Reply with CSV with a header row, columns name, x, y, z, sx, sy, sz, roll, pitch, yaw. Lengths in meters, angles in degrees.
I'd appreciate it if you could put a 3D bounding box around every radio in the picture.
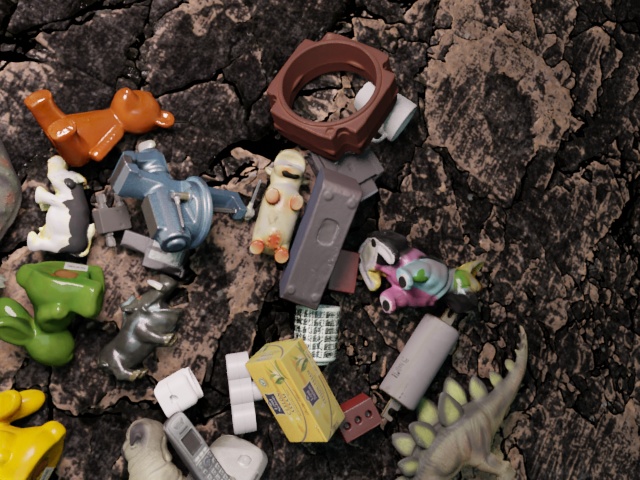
name,x,y,z,sx,sy,sz,roll,pitch,yaw
radio,-0.002,-0.003,0.926,0.073,0.131,0.229,18,102,-8

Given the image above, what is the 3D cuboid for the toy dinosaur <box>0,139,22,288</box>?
name,x,y,z,sx,sy,sz,roll,pitch,yaw
toy dinosaur,-0.562,-0.047,0.866,0.192,0.131,0.404,28,72,-25

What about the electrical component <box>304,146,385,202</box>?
name,x,y,z,sx,sy,sz,roll,pitch,yaw
electrical component,0.051,-0.133,1.017,0.115,0.058,0.134,-32,91,-10

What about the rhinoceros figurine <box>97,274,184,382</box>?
name,x,y,z,sx,sy,sz,roll,pitch,yaw
rhinoceros figurine,-0.301,0.150,0.921,0.112,0.073,0.190,33,82,4

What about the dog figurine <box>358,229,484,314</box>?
name,x,y,z,sx,sy,sz,roll,pitch,yaw
dog figurine,0.199,0.059,1.004,0.219,0.108,0.192,-3,45,-32

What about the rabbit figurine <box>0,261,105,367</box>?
name,x,y,z,sx,sy,sz,roll,pitch,yaw
rabbit figurine,-0.435,0.129,0.864,0.159,0.121,0.170,8,104,-31

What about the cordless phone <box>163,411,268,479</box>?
name,x,y,z,sx,sy,sz,roll,pitch,yaw
cordless phone,-0.180,0.346,0.885,0.089,0.146,0.184,-29,96,25

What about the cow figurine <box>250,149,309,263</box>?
name,x,y,z,sx,sy,sz,roll,pitch,yaw
cow figurine,-0.069,-0.066,0.966,0.085,0.127,0.194,14,97,-9

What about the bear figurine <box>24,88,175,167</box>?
name,x,y,z,sx,sy,sz,roll,pitch,yaw
bear figurine,-0.355,-0.206,0.896,0.196,0.131,0.120,-34,67,-17

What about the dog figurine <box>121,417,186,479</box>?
name,x,y,z,sx,sy,sz,roll,pitch,yaw
dog figurine,-0.249,0.401,0.901,0.172,0.121,0.190,25,57,-43

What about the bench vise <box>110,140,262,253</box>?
name,x,y,z,sx,sy,sz,roll,pitch,yaw
bench vise,-0.223,-0.072,0.918,0.240,0.128,0.224,3,39,-42

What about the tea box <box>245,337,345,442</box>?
name,x,y,z,sx,sy,sz,roll,pitch,yaw
tea box,-0.042,0.259,0.924,0.068,0.098,0.169,-40,104,-48

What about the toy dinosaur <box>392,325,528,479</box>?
name,x,y,z,sx,sy,sz,roll,pitch,yaw
toy dinosaur,0.264,0.366,0.994,0.471,0.105,0.198,-41,90,-16

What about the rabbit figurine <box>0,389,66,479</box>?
name,x,y,z,sx,sy,sz,roll,pitch,yaw
rabbit figurine,-0.504,0.314,0.846,0.173,0.121,0.162,19,79,10

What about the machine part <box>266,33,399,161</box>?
name,x,y,z,sx,sy,sz,roll,pitch,yaw
machine part,0.022,-0.261,0.966,0.202,0.087,0.201,30,76,19

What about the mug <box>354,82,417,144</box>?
name,x,y,z,sx,sy,sz,roll,pitch,yaw
mug,0.113,-0.242,1.031,0.107,0.080,0.109,40,84,8

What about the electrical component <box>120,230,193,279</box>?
name,x,y,z,sx,sy,sz,roll,pitch,yaw
electrical component,-0.285,0.019,0.942,0.119,0.048,0.074,16,82,-9

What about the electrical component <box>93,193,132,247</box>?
name,x,y,z,sx,sy,sz,roll,pitch,yaw
electrical component,-0.357,-0.035,0.930,0.063,0.021,0.094,-15,94,-55

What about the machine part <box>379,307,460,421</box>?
name,x,y,z,sx,sy,sz,roll,pitch,yaw
machine part,0.185,0.226,1.001,0.079,0.079,0.243,37,80,-6

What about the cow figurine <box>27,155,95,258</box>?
name,x,y,z,sx,sy,sz,roll,pitch,yaw
cow figurine,-0.427,-0.057,0.910,0.098,0.068,0.167,8,84,-10
